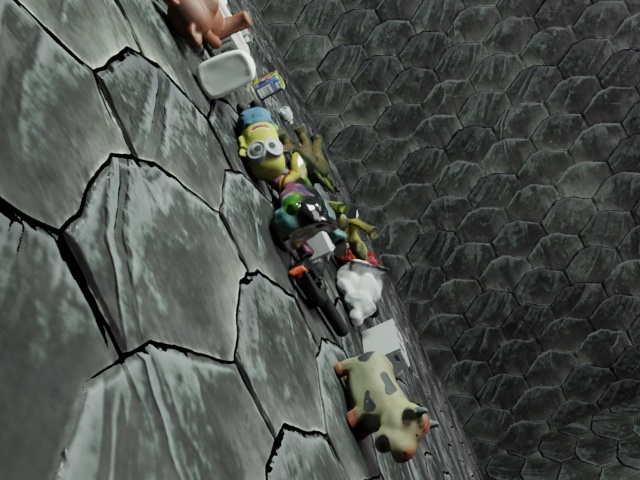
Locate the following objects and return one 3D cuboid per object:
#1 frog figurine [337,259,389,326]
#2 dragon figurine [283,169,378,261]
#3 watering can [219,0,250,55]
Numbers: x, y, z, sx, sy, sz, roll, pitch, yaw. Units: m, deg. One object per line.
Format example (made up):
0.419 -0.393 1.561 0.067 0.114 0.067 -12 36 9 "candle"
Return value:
0.098 0.137 1.298 0.122 0.161 0.136 1 -18 38 "frog figurine"
0.004 -0.068 1.346 0.406 0.122 0.244 45 -5 -19 "dragon figurine"
-0.263 -0.599 1.193 0.103 0.348 0.225 -27 -3 9 "watering can"
